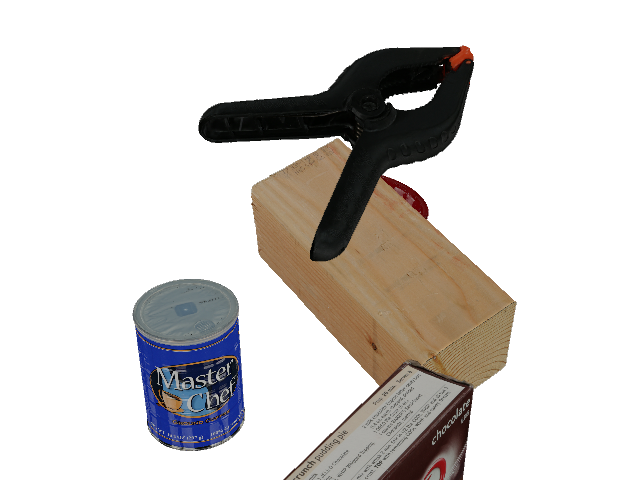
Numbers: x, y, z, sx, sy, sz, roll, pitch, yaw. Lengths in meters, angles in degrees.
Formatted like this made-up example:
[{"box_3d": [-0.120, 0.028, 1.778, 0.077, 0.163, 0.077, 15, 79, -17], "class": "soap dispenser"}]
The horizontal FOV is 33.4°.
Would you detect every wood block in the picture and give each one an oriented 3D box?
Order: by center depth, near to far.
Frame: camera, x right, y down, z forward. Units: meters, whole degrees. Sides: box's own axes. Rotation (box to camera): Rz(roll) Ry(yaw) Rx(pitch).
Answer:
[{"box_3d": [0.043, 0.028, 0.820, 0.090, 0.091, 0.206, -31, 56, -20], "class": "wood block"}]

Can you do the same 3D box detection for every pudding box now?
[{"box_3d": [0.021, 0.117, 0.454, 0.039, 0.090, 0.113, 21, 38, 27], "class": "pudding box"}]

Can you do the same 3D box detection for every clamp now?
[{"box_3d": [0.028, -0.059, 0.624, 0.171, 0.120, 0.039, -25, -22, -16], "class": "clamp"}]

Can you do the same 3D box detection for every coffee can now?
[{"box_3d": [-0.130, 0.124, 1.070, 0.103, 0.140, 0.103, -1, 32, 0], "class": "coffee can"}]

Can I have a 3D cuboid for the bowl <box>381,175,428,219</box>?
[{"box_3d": [0.026, -0.017, 1.085, 0.162, 0.055, 0.162, 5, 28, -3], "class": "bowl"}]
